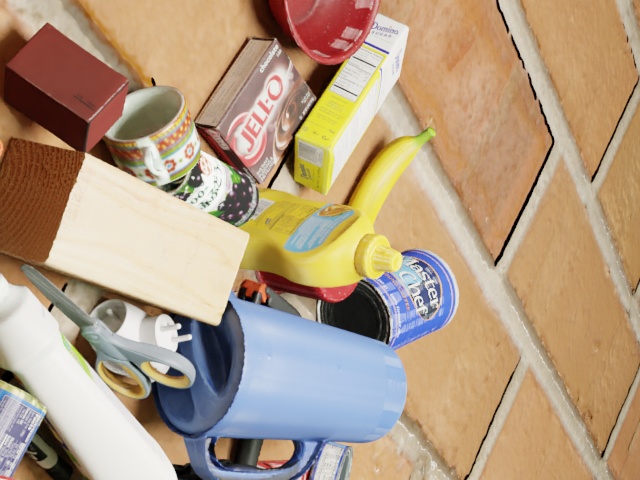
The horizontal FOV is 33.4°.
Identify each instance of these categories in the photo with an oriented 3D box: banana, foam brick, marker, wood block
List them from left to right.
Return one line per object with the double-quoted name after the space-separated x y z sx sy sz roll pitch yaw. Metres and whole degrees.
-0.241 0.167 0.888 0.020 0.020 0.121 -55 139 -27 "marker"
-0.193 -0.114 0.809 0.053 0.078 0.051 -53 179 -29 "foam brick"
-0.164 -0.002 0.879 0.205 0.091 0.090 28 77 -53 "wood block"
0.059 -0.046 1.189 0.037 0.070 0.197 34 74 -14 "banana"

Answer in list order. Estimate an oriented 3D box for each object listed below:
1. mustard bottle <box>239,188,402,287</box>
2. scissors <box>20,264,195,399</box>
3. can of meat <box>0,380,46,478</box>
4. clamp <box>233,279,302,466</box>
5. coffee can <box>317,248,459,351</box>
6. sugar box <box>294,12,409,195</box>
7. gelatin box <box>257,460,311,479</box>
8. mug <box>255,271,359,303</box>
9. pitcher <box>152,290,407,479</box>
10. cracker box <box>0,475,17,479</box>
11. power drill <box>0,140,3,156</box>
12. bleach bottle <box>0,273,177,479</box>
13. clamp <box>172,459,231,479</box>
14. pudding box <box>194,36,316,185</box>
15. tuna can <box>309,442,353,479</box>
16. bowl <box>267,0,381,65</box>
-0.006 0.002 1.005 0.096 0.192 0.058 -42 131 -38 "mustard bottle"
-0.163 0.078 0.868 0.202 0.096 0.016 76 18 -53 "scissors"
-0.261 0.143 0.787 0.057 0.102 0.084 47 61 -47 "can of meat"
-0.040 0.133 1.128 0.164 0.036 0.210 -26 118 -40 "clamp"
0.079 0.073 1.217 0.140 0.103 0.103 -18 114 -50 "coffee can"
0.032 -0.143 1.112 0.176 0.048 0.093 -61 170 -25 "sugar box"
-0.049 0.287 1.172 0.073 0.030 0.089 16 88 -54 "gelatin box"
-0.002 0.012 1.111 0.117 0.082 0.093 -45 131 -36 "mug"
-0.032 0.143 1.025 0.242 0.145 0.149 17 114 -42 "pitcher"
-0.258 0.252 0.748 0.214 0.072 0.164 -38 145 16 "cracker box"
-0.312 -0.042 0.701 0.187 0.057 0.184 -54 142 -24 "power drill"
-0.209 0.119 0.866 0.068 0.103 0.250 -37 123 -14 "bleach bottle"
-0.108 0.233 1.009 0.171 0.120 0.039 9 84 -50 "clamp"
-0.061 -0.124 1.024 0.113 0.039 0.090 -61 141 -20 "pudding box"
0.011 0.274 1.220 0.086 0.034 0.086 13 90 -78 "tuna can"
-0.005 -0.255 1.046 0.161 0.055 0.162 -20 116 -49 "bowl"
